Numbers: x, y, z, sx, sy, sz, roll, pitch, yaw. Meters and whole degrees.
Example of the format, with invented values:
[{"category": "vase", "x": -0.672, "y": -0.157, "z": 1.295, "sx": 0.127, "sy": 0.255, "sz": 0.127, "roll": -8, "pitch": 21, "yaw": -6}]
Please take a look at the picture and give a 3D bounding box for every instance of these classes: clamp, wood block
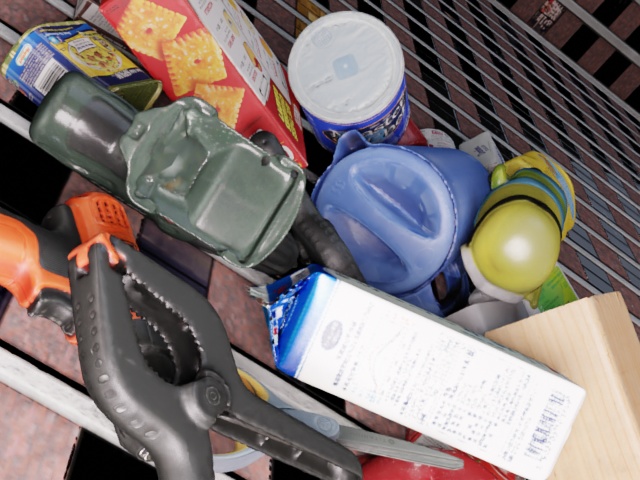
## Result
[{"category": "clamp", "x": -0.006, "y": 0.001, "z": 0.870, "sx": 0.171, "sy": 0.039, "sz": 0.120, "roll": 60, "pitch": -3, "yaw": 19}, {"category": "wood block", "x": 0.212, "y": 0.151, "z": 0.811, "sx": 0.090, "sy": 0.090, "sz": 0.206, "roll": 0, "pitch": 70, "yaw": -59}, {"category": "clamp", "x": -0.060, "y": 0.087, "z": 0.563, "sx": 0.164, "sy": 0.036, "sz": 0.210, "roll": -28, "pitch": 90, "yaw": -55}]

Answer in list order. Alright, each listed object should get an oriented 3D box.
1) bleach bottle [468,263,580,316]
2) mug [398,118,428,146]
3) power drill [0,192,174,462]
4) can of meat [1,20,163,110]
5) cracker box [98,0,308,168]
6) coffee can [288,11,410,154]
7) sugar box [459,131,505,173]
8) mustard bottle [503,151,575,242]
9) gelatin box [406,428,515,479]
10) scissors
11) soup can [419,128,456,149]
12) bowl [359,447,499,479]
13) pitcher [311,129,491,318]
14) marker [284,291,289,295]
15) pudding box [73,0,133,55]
[{"category": "bleach bottle", "x": 0.242, "y": 0.130, "z": 0.987, "sx": 0.251, "sy": 0.068, "sz": 0.102, "roll": 55, "pitch": 43, "yaw": 0}, {"category": "mug", "x": 0.064, "y": -0.107, "z": 1.169, "sx": 0.081, "sy": 0.093, "sz": 0.117, "roll": 55, "pitch": -9, "yaw": 18}, {"category": "power drill", "x": -0.163, "y": 0.033, "z": 0.578, "sx": 0.187, "sy": 0.057, "sz": 0.184, "roll": 20, "pitch": 34, "yaw": -45}, {"category": "can of meat", "x": -0.185, "y": -0.124, "z": 0.830, "sx": 0.084, "sy": 0.057, "sz": 0.102, "roll": 41, "pitch": 22, "yaw": 5}, {"category": "cracker box", "x": -0.099, "y": -0.164, "z": 0.943, "sx": 0.213, "sy": 0.072, "sz": 0.164, "roll": 53, "pitch": 16, "yaw": -29}, {"category": "coffee can", "x": 0.031, "y": -0.140, "z": 0.999, "sx": 0.103, "sy": 0.103, "sz": 0.140, "roll": 46, "pitch": -2, "yaw": 12}, {"category": "sugar box", "x": 0.222, "y": -0.033, "z": 1.244, "sx": 0.176, "sy": 0.048, "sz": 0.093, "roll": 59, "pitch": 15, "yaw": -24}, {"category": "mustard bottle", "x": 0.235, "y": -0.047, "z": 1.139, "sx": 0.096, "sy": 0.058, "sz": 0.191, "roll": 61, "pitch": 21, "yaw": 2}, {"category": "gelatin box", "x": 0.109, "y": 0.157, "z": 0.814, "sx": 0.089, "sy": 0.030, "sz": 0.073, "roll": 38, "pitch": 23, "yaw": -5}, {"category": "scissors", "x": -0.010, "y": 0.124, "z": 0.641, "sx": 0.202, "sy": 0.016, "sz": 0.096, "roll": 24, "pitch": 32, "yaw": 0}, {"category": "soup can", "x": 0.129, "y": -0.081, "z": 1.234, "sx": 0.068, "sy": 0.069, "sz": 0.102, "roll": 34, "pitch": 23, "yaw": -16}, {"category": "bowl", "x": 0.089, "y": 0.189, "z": 0.692, "sx": 0.162, "sy": 0.055, "sz": 0.162, "roll": 34, "pitch": 23, "yaw": -17}, {"category": "pitcher", "x": 0.095, "y": -0.019, "z": 1.008, "sx": 0.145, "sy": 0.149, "sz": 0.242, "roll": 21, "pitch": 14, "yaw": 18}, {"category": "marker", "x": 0.020, "y": 0.078, "z": 0.832, "sx": 0.121, "sy": 0.020, "sz": 0.020, "roll": 37, "pitch": 23, "yaw": -10}, {"category": "pudding box", "x": -0.180, "y": -0.234, "z": 1.015, "sx": 0.090, "sy": 0.039, "sz": 0.113, "roll": 27, "pitch": 51, "yaw": -29}]
